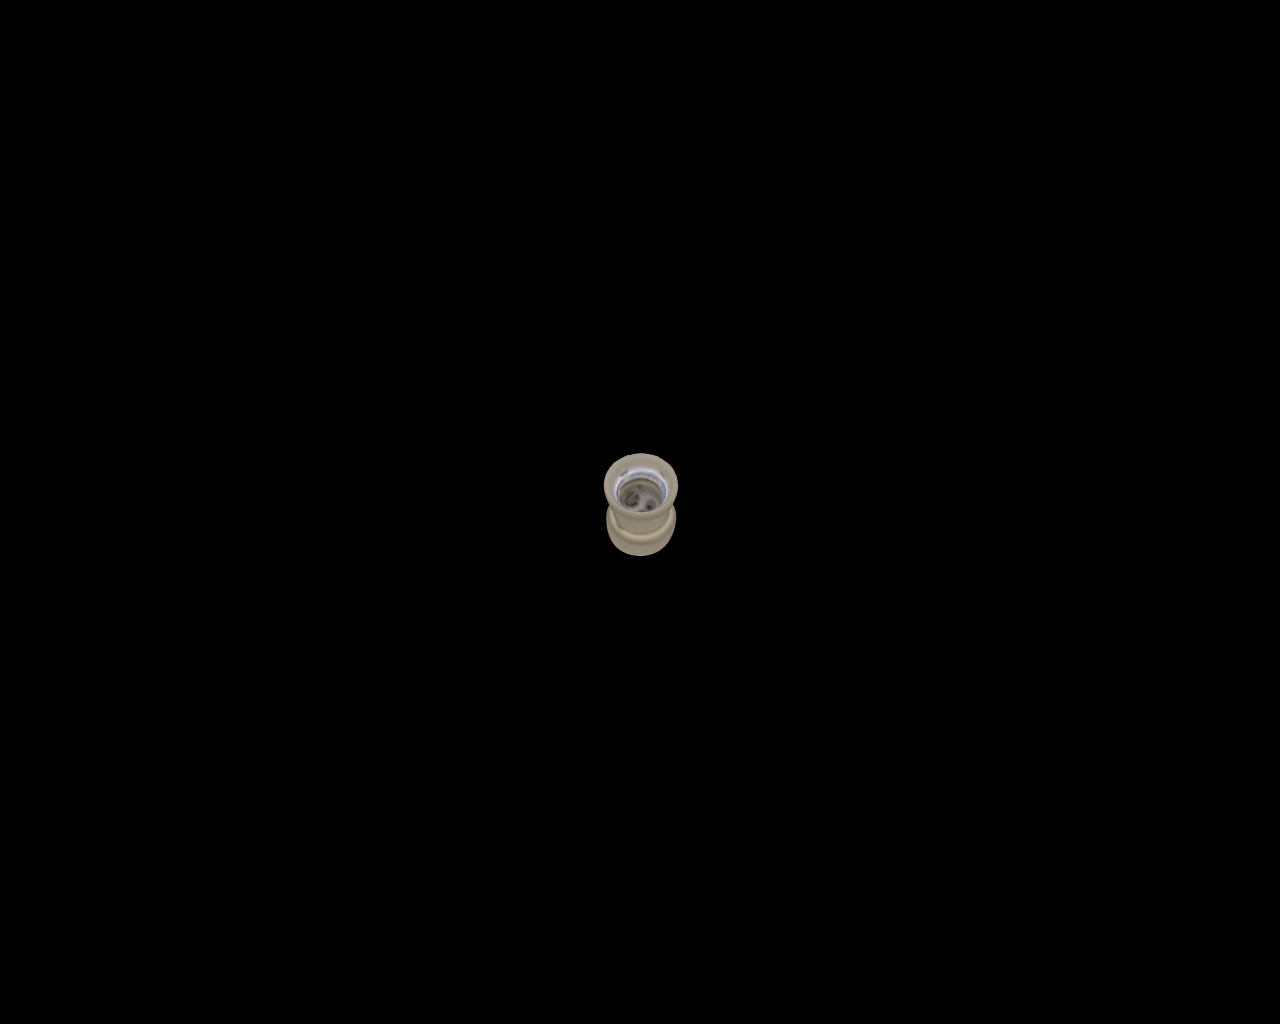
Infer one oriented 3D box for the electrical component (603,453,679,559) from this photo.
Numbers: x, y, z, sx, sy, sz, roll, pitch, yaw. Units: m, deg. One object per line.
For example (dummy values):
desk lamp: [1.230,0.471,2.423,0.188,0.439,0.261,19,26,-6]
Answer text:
electrical component: [0.001,-0.003,0.650,0.045,0.045,0.055,0,-32,0]
